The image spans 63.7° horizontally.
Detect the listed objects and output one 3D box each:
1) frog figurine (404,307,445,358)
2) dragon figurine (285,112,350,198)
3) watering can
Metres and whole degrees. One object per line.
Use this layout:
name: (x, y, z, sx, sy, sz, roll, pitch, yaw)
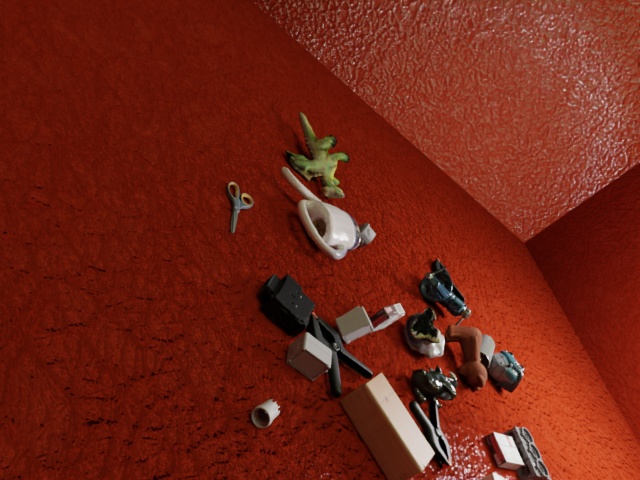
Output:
frog figurine: (0.323, 0.304, 1.594, 0.140, 0.123, 0.156, 59, -10, 39)
dragon figurine: (-0.029, -0.308, 1.874, 0.414, 0.120, 0.245, 53, 34, 15)
watering can: (0.005, -0.080, 1.595, 0.223, 0.102, 0.354, 16, 40, -49)
